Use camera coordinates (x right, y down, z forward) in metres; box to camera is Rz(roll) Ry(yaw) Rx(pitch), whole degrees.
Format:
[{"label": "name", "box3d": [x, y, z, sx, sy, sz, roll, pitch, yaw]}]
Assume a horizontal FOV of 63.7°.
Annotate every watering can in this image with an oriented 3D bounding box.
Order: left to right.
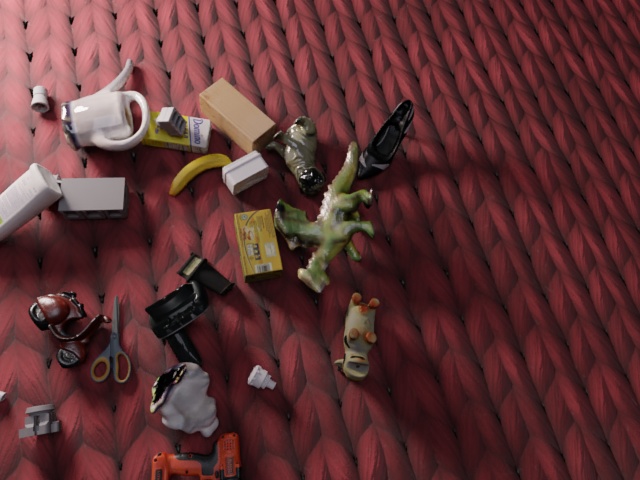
[{"label": "watering can", "box3d": [-0.578, -0.358, 1.387, 0.225, 0.355, 0.101, -14, -34, -11]}]

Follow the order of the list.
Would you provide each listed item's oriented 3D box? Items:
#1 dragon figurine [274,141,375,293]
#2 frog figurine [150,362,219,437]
[{"label": "dragon figurine", "box3d": [0.004, -0.066, 1.316, 0.243, 0.416, 0.120, 0, -18, -16]}, {"label": "frog figurine", "box3d": [-0.288, 0.355, 1.142, 0.122, 0.140, 0.157, -10, -47, 46]}]
